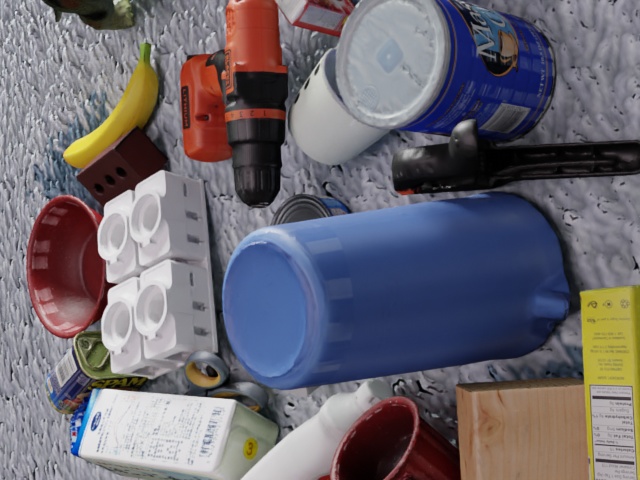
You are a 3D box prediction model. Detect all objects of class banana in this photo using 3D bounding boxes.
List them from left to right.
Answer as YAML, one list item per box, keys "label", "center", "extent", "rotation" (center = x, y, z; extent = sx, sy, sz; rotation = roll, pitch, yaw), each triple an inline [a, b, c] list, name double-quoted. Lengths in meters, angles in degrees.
- label: "banana"
  center: [-0.230, -0.130, 1.192]
  extent: [0.198, 0.037, 0.069]
  rotation: [-44, 43, 33]

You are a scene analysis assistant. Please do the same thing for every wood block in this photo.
- label: "wood block"
  center: [0.151, 0.205, 0.754]
  extent: [0.091, 0.090, 0.206]
  rotation: [-3, 86, 0]

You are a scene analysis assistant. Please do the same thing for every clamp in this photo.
- label: "clamp"
  center: [0.110, -0.058, 0.790]
  extent: [0.210, 0.164, 0.036]
  rotation: [-5, 82, 54]

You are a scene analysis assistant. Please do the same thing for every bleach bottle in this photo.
- label: "bleach bottle"
  center: [-0.021, 0.212, 0.933]
  extent: [0.251, 0.102, 0.068]
  rotation: [-54, 48, 28]

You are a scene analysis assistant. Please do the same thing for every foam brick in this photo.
- label: "foam brick"
  center: [-0.213, -0.077, 1.147]
  extent: [0.078, 0.051, 0.053]
  rotation: [-29, 109, 40]

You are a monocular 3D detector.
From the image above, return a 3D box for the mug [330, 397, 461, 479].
- label: "mug"
  center: [0.072, 0.187, 0.826]
  extent: [0.093, 0.081, 0.117]
  rotation: [-48, 22, 0]

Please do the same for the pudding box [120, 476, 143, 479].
- label: "pudding box"
  center: [-0.171, 0.289, 1.123]
  extent: [0.090, 0.039, 0.113]
  rotation: [1, 92, 42]

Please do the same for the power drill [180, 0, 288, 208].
- label: "power drill"
  center: [-0.079, -0.117, 0.981]
  extent: [0.188, 0.057, 0.184]
  rotation: [175, 95, -68]

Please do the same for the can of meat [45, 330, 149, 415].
- label: "can of meat"
  center: [-0.233, 0.142, 1.142]
  extent: [0.084, 0.101, 0.057]
  rotation: [-45, 58, 36]

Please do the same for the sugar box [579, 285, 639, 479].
- label: "sugar box"
  center: [0.217, 0.118, 0.712]
  extent: [0.048, 0.093, 0.176]
  rotation: [-9, 84, 43]

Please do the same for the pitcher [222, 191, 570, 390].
- label: "pitcher"
  center: [0.047, 0.034, 0.775]
  extent: [0.149, 0.242, 0.145]
  rotation: [-42, 63, 43]

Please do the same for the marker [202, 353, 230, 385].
- label: "marker"
  center: [-0.124, 0.103, 1.093]
  extent: [0.020, 0.020, 0.121]
  rotation: [-50, 57, 31]

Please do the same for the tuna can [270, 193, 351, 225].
- label: "tuna can"
  center: [-0.006, 0.001, 0.971]
  extent: [0.086, 0.033, 0.086]
  rotation: [-1, 88, 44]

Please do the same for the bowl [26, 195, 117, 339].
- label: "bowl"
  center: [-0.268, 0.030, 1.209]
  extent: [0.162, 0.055, 0.162]
  rotation: [-1, 88, 44]

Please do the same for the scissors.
- label: "scissors"
  center: [-0.135, 0.148, 1.071]
  extent: [0.202, 0.016, 0.096]
  rotation: [-8, 128, 43]

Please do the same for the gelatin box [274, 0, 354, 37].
- label: "gelatin box"
  center: [-0.012, -0.224, 0.954]
  extent: [0.030, 0.073, 0.089]
  rotation: [-50, 56, 30]

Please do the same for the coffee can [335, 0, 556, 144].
- label: "coffee can"
  center: [0.096, -0.128, 0.800]
  extent: [0.103, 0.140, 0.103]
  rotation: [-1, 88, 44]
